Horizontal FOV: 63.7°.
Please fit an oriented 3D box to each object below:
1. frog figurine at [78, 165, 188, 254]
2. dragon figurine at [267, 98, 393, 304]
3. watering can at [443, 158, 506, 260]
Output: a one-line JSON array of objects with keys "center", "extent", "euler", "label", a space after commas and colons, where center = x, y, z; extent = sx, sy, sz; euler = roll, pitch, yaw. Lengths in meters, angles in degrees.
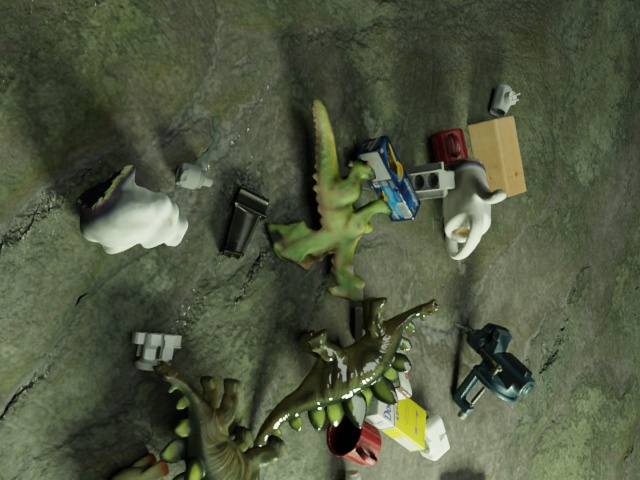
[{"center": [-0.292, -0.026, 0.823], "extent": [0.137, 0.125, 0.157], "euler": [-38, 124, 5], "label": "frog figurine"}, {"center": [0.003, -0.053, 1.043], "extent": [0.245, 0.122, 0.406], "euler": [-37, 107, -22], "label": "dragon figurine"}, {"center": [0.350, -0.093, 1.183], "extent": [0.104, 0.340, 0.229], "euler": [6, 63, -2], "label": "watering can"}]
